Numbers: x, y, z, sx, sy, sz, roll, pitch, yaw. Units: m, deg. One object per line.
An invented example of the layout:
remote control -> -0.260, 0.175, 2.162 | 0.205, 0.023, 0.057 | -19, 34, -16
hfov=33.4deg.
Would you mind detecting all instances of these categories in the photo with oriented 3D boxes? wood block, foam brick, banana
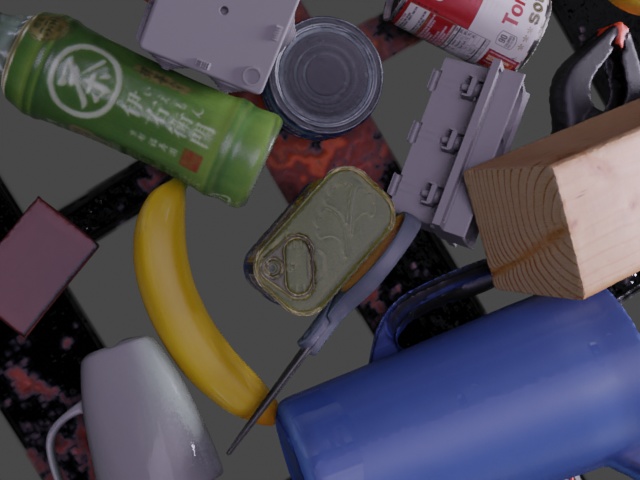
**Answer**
wood block -> 0.214, -0.040, 0.732 | 0.205, 0.091, 0.090 | -23, 103, -27
foam brick -> -0.191, 0.018, 0.711 | 0.051, 0.053, 0.078 | 39, 81, -9
banana -> -0.086, 0.044, 0.740 | 0.069, 0.037, 0.198 | -18, 93, -11

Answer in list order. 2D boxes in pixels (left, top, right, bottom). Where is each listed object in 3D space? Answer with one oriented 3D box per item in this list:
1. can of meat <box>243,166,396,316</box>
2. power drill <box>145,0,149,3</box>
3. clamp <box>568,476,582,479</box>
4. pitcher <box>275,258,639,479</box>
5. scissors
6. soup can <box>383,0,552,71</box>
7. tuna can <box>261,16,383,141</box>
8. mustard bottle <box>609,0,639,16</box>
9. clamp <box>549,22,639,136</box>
can of meat -> -0.005, 0.001, 0.733 | 0.057, 0.084, 0.102 | 42, 81, -8
power drill -> -0.035, -0.220, 0.717 | 0.184, 0.057, 0.188 | 31, 101, -12
clamp -> 0.198, 0.267, 0.777 | 0.164, 0.036, 0.210 | 8, 70, -47
pitcher -> 0.094, 0.114, 0.737 | 0.242, 0.149, 0.145 | -18, 107, -9
scissors -> -0.001, 0.057, 0.745 | 0.016, 0.096, 0.202 | 38, 99, -10
soup can -> 0.105, -0.167, 0.766 | 0.102, 0.068, 0.068 | 24, 85, -11
tuna can -> 0.001, -0.115, 0.761 | 0.086, 0.034, 0.086 | 0, 89, -12
mustard bottle -> 0.237, -0.222, 0.799 | 0.191, 0.058, 0.096 | 19, 86, -10
clamp -> 0.211, -0.074, 0.803 | 0.120, 0.039, 0.171 | 24, 86, -23
